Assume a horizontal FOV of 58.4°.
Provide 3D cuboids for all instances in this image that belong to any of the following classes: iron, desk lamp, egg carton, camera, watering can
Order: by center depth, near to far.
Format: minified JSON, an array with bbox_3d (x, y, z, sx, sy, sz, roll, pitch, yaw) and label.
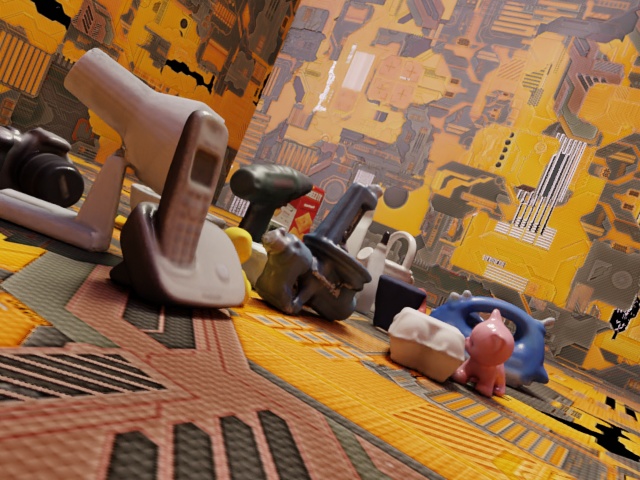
[{"bbox_3d":[-0.241,-0.096,0.667,0.204,0.213,0.117,23,1,-19],"label":"desk lamp"},{"bbox_3d":[-0.394,-0.103,0.789,0.136,0.101,0.144,24,1,39],"label":"camera"},{"bbox_3d":[0.147,0.144,0.807,0.107,0.069,0.150,23,1,8],"label":"egg carton"},{"bbox_3d":[0.296,0.164,1.039,0.258,0.141,0.118,23,1,-3],"label":"iron"},{"bbox_3d":[0.154,0.070,1.301,0.100,0.194,0.173,24,1,32],"label":"watering can"}]

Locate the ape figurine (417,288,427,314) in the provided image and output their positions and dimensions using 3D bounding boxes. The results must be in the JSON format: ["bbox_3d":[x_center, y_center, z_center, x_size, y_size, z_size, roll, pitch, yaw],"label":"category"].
[{"bbox_3d":[0.199,0.146,1.228,0.076,0.092,0.077,23,1,-25],"label":"ape figurine"}]

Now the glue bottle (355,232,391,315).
[{"bbox_3d":[0.106,0.063,1.174,0.037,0.173,0.078,23,1,-16],"label":"glue bottle"}]

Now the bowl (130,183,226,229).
[{"bbox_3d":[-0.249,-0.030,0.964,0.167,0.075,0.167,23,1,0],"label":"bowl"}]

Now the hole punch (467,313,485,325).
[{"bbox_3d":[0.327,0.201,1.211,0.101,0.091,0.108,22,1,-29],"label":"hole punch"}]

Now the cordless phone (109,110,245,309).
[{"bbox_3d":[-0.114,-0.025,0.575,0.094,0.185,0.148,23,1,25],"label":"cordless phone"}]

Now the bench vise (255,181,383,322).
[{"bbox_3d":[0.018,0.007,0.820,0.121,0.220,0.208,23,1,24],"label":"bench vise"}]

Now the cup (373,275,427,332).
[{"bbox_3d":[0.139,0.122,1.052,0.091,0.095,0.118,23,1,21],"label":"cup"}]

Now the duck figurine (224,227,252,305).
[{"bbox_3d":[-0.112,0.027,0.712,0.078,0.086,0.104,22,1,-29],"label":"duck figurine"}]

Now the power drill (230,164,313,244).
[{"bbox_3d":[-0.100,-0.041,1.021,0.075,0.208,0.230,23,1,21],"label":"power drill"}]

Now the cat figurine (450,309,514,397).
[{"bbox_3d":[0.244,0.159,0.821,0.067,0.118,0.128,24,1,31],"label":"cat figurine"}]
